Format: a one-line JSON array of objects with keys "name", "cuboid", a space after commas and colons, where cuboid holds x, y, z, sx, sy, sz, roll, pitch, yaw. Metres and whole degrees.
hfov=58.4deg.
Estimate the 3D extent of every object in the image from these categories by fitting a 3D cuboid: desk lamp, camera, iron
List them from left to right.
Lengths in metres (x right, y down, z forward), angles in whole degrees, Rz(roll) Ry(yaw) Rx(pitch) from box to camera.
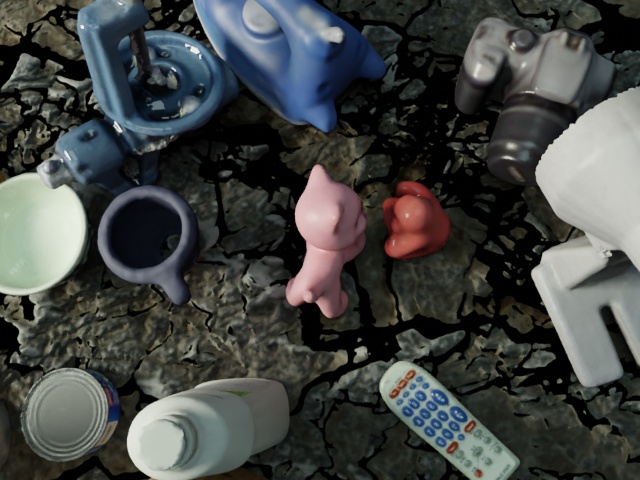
[{"name": "iron", "cuboid": [-0.059, -0.232, 0.578, 0.258, 0.141, 0.119, 40, 83, 12]}, {"name": "camera", "cuboid": [0.199, -0.132, 0.557, 0.143, 0.101, 0.137, 21, 80, 9]}, {"name": "desk lamp", "cuboid": [0.255, 0.008, 0.463, 0.118, 0.213, 0.203, -20, 76, 0]}]

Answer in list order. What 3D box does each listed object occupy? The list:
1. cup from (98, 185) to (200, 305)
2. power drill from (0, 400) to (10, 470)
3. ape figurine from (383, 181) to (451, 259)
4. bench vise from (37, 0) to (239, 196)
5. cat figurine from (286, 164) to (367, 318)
[{"name": "cup", "cuboid": [-0.146, 0.014, 0.553, 0.091, 0.095, 0.117, -31, 77, -3]}, {"name": "power drill", "cuboid": [-0.363, 0.177, 0.475, 0.229, 0.208, 0.075, -12, 76, 2]}, {"name": "ape figurine", "cuboid": [0.088, -0.020, 0.544, 0.076, 0.092, 0.078, 30, 81, 11]}, {"name": "bench vise", "cuboid": [-0.172, -0.124, 0.522, 0.121, 0.220, 0.207, 30, 81, 11]}, {"name": "cat figurine", "cuboid": [0.005, 0.002, 0.533, 0.067, 0.118, 0.128, 13, 79, 8]}]
